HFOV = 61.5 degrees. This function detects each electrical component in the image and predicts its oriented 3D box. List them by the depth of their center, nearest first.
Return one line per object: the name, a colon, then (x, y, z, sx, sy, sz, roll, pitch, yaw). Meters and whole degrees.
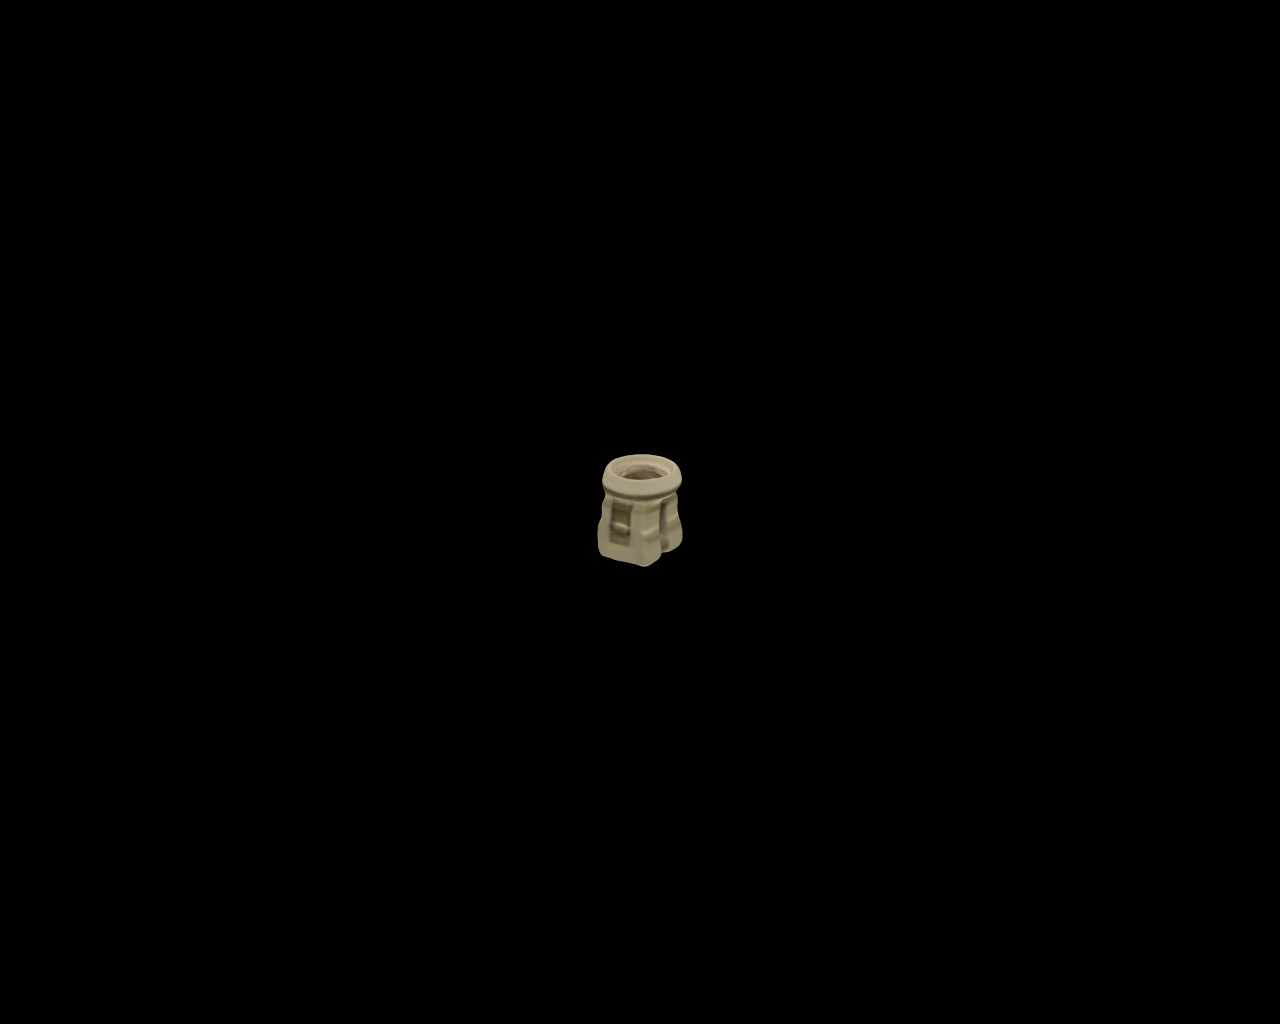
electrical component: (0.001, -0.003, 0.650, 0.048, 0.055, 0.066, 13, 26, 29)
